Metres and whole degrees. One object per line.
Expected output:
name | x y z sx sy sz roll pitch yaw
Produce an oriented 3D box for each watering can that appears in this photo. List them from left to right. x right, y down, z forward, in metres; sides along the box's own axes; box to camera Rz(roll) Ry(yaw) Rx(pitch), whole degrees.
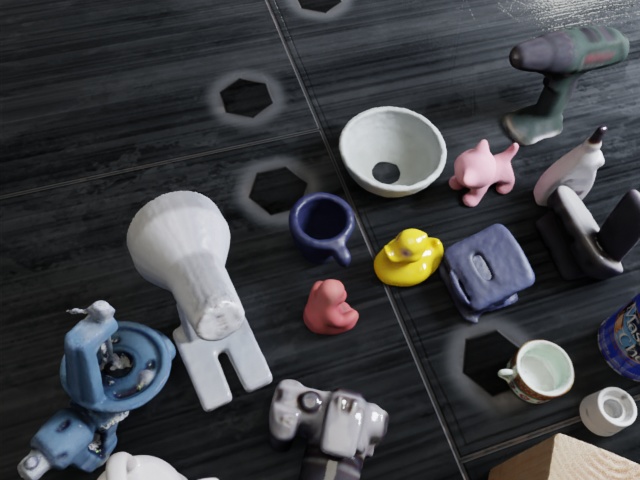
watering can | -0.192 0.279 0.586 0.173 0.194 0.100 -34 67 -20

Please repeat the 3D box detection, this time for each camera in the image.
camera | 0.001 0.246 0.671 0.143 0.101 0.137 13 60 4

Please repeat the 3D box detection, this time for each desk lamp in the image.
desk lamp | -0.139 0.073 0.697 0.118 0.213 0.203 -24 64 -16

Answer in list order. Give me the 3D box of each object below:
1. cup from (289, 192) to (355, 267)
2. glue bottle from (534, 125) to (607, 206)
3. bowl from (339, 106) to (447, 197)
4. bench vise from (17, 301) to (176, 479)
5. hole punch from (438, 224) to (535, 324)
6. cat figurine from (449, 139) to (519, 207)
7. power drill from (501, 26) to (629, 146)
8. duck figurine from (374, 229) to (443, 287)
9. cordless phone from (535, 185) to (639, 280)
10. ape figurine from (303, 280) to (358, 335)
cup | 0.007 0.003 0.816 0.092 0.095 0.117 -25 65 -17
glue bottle | 0.388 -0.112 0.862 0.078 0.173 0.037 -1 60 -4
bowl | 0.111 -0.127 0.910 0.167 0.075 0.167 2 60 -3
bench vise | -0.244 0.167 0.632 0.121 0.220 0.207 14 60 5
hole punch | 0.232 0.046 0.808 0.101 0.091 0.108 -17 62 -13
cat figurine | 0.253 -0.112 0.885 0.128 0.118 0.067 -25 64 -17
power drill | 0.374 -0.252 0.922 0.230 0.208 0.075 -22 63 -15
duck figurine | 0.132 0.015 0.822 0.105 0.086 0.077 -16 62 -13
cordless phone | 0.397 -0.035 0.812 0.094 0.185 0.147 -16 62 -12
ape figurine | 0.013 0.084 0.771 0.076 0.092 0.077 -20 63 -14
